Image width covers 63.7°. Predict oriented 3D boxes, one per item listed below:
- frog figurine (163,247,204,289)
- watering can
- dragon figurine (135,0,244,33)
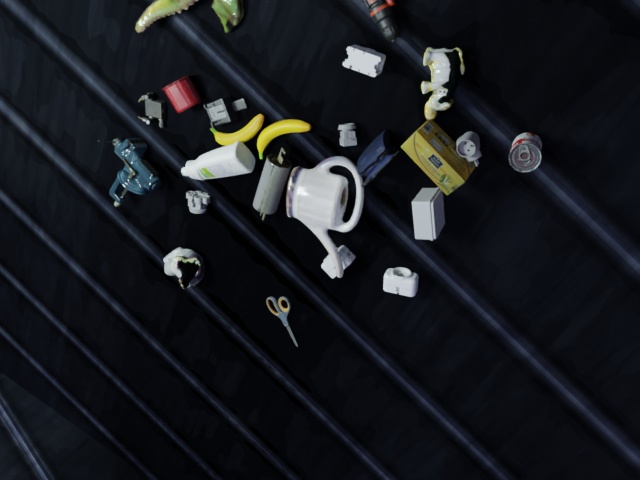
[{"bbox_3d":[-0.474,0.091,1.793,0.124,0.135,0.160,-38,22,-19],"label":"frog figurine"},{"bbox_3d":[0.004,-0.073,1.458,0.225,0.343,0.105,16,18,18],"label":"watering can"},{"bbox_3d":[-0.316,-0.647,1.358,0.403,0.242,0.125,-46,8,35],"label":"dragon figurine"}]
